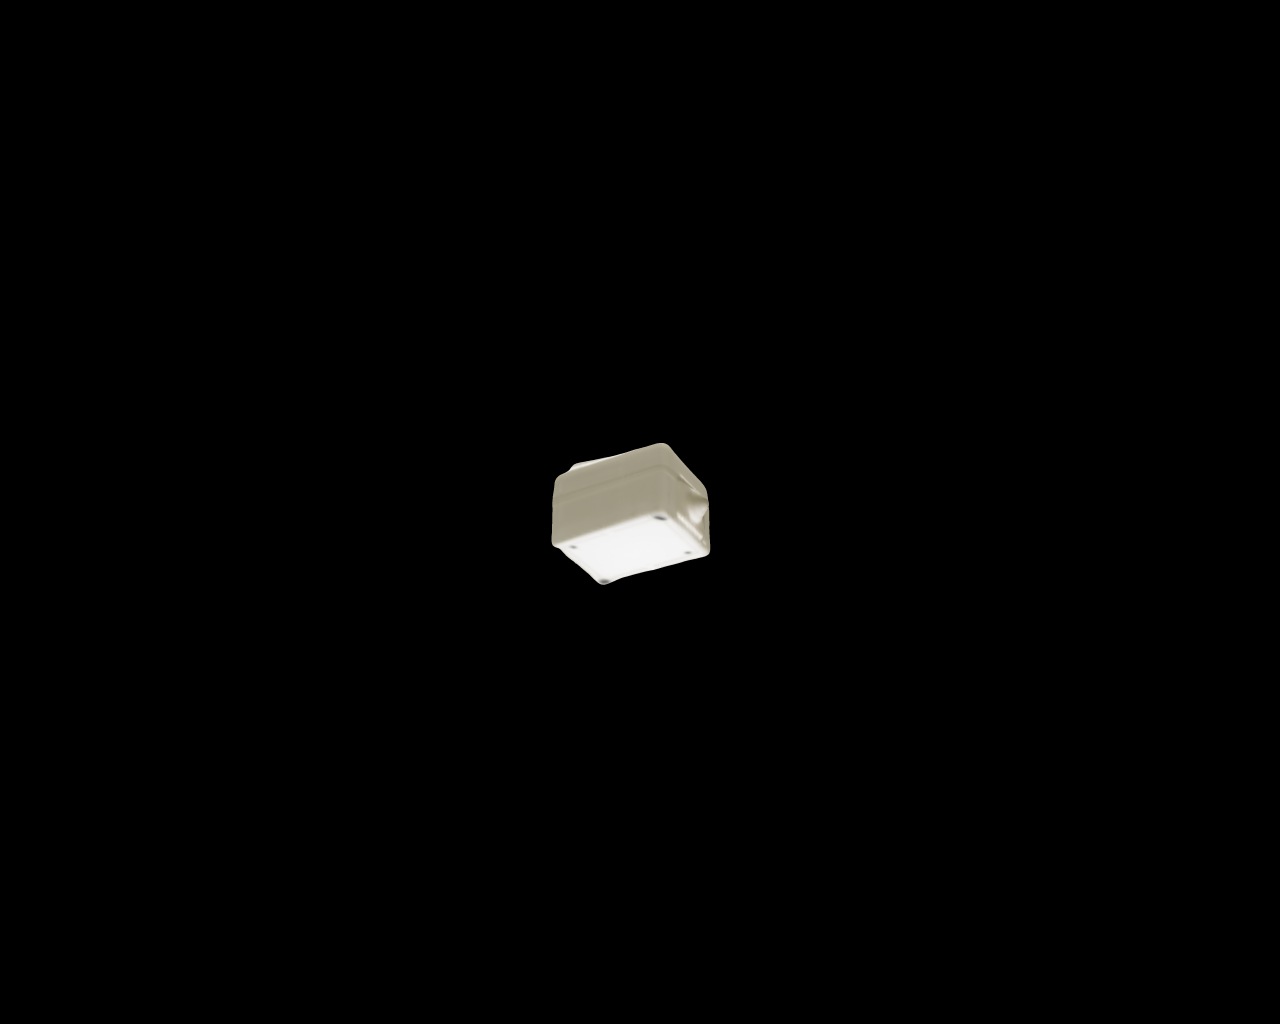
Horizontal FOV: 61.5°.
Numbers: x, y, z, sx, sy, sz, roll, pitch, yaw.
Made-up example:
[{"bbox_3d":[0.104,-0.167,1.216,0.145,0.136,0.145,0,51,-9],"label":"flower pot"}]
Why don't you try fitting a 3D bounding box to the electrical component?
[{"bbox_3d":[0.001,-0.003,0.650,0.096,0.061,0.061,-17,-36,24],"label":"electrical component"}]
